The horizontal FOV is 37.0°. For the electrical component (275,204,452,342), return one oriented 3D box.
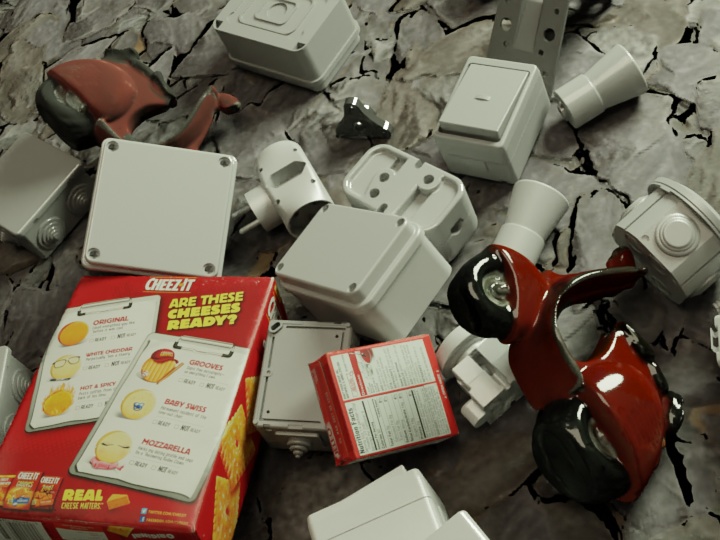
[{"bbox_3d":[0.000,0.000,0.793,0.113,0.057,0.078,14,63,53],"label":"electrical component"}]

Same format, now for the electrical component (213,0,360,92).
[{"bbox_3d":[-0.066,-0.218,0.983,0.113,0.057,0.078,22,69,31],"label":"electrical component"}]

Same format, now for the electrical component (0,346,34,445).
[{"bbox_3d":[-0.316,0.117,0.870,0.100,0.048,0.099,-11,55,15],"label":"electrical component"}]

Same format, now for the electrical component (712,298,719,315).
[{"bbox_3d":[0.273,0.011,0.709,0.081,0.043,0.043,-23,53,6],"label":"electrical component"}]

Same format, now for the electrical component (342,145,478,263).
[{"bbox_3d":[0.040,-0.048,0.829,0.095,0.059,0.053,30,73,34],"label":"electrical component"}]

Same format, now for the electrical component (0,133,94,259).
[{"bbox_3d":[-0.296,-0.067,0.981,0.100,0.048,0.099,26,71,32],"label":"electrical component"}]

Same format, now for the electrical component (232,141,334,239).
[{"bbox_3d":[-0.069,-0.057,0.888,0.079,0.043,0.077,-31,53,1],"label":"electrical component"}]

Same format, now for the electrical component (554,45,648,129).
[{"bbox_3d":[0.186,-0.141,0.845,0.065,0.044,0.044,-32,53,5],"label":"electrical component"}]

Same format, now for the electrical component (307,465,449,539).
[{"bbox_3d":[0.010,0.176,0.695,0.096,0.061,0.061,-25,53,5],"label":"electrical component"}]

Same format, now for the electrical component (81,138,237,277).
[{"bbox_3d":[-0.160,-0.042,0.869,0.109,0.056,0.108,8,75,-6],"label":"electrical component"}]

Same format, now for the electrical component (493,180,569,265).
[{"bbox_3d":[0.122,-0.028,0.797,0.044,0.044,0.065,18,71,30],"label":"electrical component"}]

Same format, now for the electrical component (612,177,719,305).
[{"bbox_3d":[0.214,-0.019,0.731,0.051,0.080,0.080,-41,53,-1],"label":"electrical component"}]

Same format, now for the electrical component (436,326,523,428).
[{"bbox_3d":[0.086,0.068,0.746,0.066,0.048,0.055,-41,61,-7],"label":"electrical component"}]

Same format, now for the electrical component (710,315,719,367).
[{"bbox_3d":[0.261,0.044,0.675,0.064,0.081,0.042,-26,45,41],"label":"electrical component"}]

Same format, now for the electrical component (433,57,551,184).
[{"bbox_3d":[0.106,-0.126,0.849,0.062,0.061,0.096,15,69,29],"label":"electrical component"}]

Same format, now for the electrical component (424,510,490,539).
[{"bbox_3d":[0.049,0.210,0.629,0.109,0.108,0.056,-38,50,-5],"label":"electrical component"}]

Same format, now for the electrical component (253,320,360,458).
[{"bbox_3d":[-0.036,0.091,0.767,0.062,0.061,0.096,2,63,11],"label":"electrical component"}]
